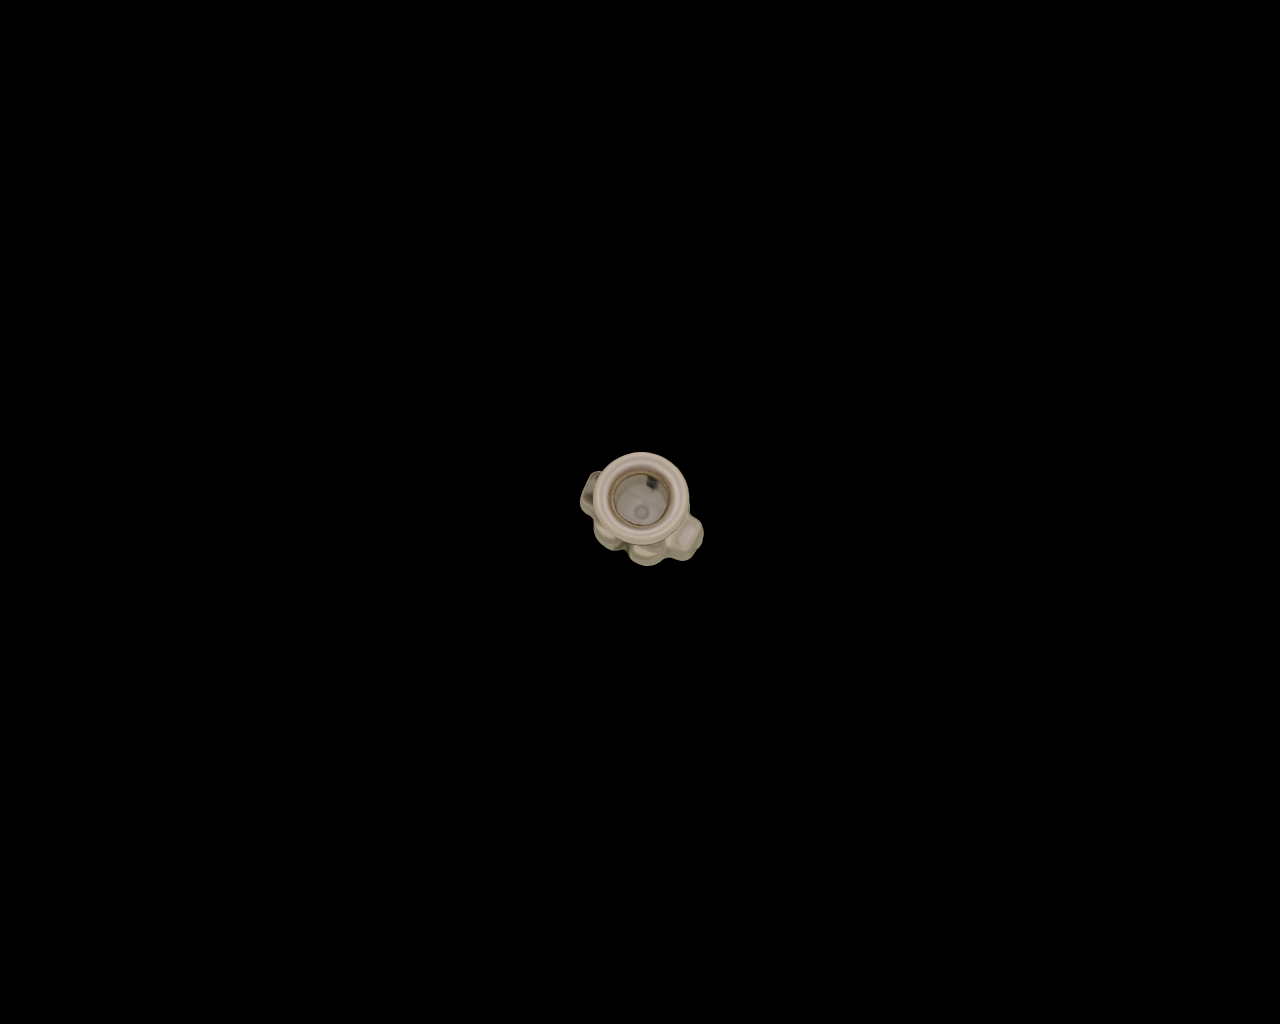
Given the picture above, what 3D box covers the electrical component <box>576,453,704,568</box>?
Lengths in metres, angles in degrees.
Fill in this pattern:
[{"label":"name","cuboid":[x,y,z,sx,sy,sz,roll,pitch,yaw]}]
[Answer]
[{"label":"electrical component","cuboid":[0.001,-0.003,0.650,0.078,0.058,0.057,27,-14,7]}]
